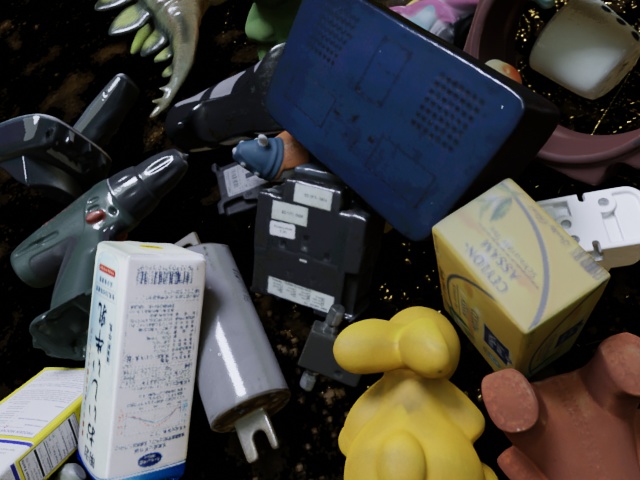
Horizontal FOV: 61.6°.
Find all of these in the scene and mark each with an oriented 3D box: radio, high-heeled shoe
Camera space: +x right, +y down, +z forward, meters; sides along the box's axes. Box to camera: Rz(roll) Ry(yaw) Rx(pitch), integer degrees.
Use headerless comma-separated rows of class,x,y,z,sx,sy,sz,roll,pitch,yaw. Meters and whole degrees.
radio,0.058,-0.107,0.443,0.230,0.073,0.131,46,119,32
high-heeled shoe,-0.065,-0.162,0.620,0.249,0.145,0.086,-19,102,1

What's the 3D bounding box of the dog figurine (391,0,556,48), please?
dog figurine,0.143,-0.284,0.616,0.219,0.108,0.192,-27,60,6

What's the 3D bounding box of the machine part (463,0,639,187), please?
machine part,0.233,-0.164,0.467,0.201,0.201,0.087,36,43,28

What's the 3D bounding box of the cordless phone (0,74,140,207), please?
cordless phone,-0.293,-0.137,0.645,0.089,0.146,0.184,30,82,17

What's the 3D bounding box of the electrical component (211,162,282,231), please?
electrical component,-0.055,-0.065,0.599,0.119,0.047,0.075,-17,61,10

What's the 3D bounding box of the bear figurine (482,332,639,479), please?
bear figurine,0.193,0.182,0.354,0.120,0.131,0.196,-17,55,10

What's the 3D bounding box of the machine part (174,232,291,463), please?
machine part,-0.093,0.089,0.516,0.079,0.079,0.243,-29,59,2

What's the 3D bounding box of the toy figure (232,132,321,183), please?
toy figure,-0.016,-0.091,0.556,0.154,0.064,0.058,-19,60,-32

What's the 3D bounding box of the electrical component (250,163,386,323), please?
electrical component,-0.001,-0.002,0.507,0.115,0.058,0.134,17,111,20

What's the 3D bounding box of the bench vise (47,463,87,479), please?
bench vise,-0.291,0.288,0.433,0.240,0.128,0.224,-40,29,-12

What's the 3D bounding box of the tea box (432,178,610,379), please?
tea box,0.145,0.042,0.412,0.068,0.169,0.098,-33,58,-3

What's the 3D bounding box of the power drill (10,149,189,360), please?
power drill,-0.233,0.010,0.579,0.232,0.085,0.207,-29,49,6

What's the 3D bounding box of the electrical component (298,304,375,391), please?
electrical component,0.016,0.104,0.486,0.063,0.021,0.094,23,112,2

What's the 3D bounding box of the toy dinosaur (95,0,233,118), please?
toy dinosaur,-0.211,-0.349,0.762,0.199,0.105,0.472,-29,50,10

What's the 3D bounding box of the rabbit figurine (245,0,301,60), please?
rabbit figurine,-0.039,-0.283,0.631,0.121,0.170,0.159,-16,61,8

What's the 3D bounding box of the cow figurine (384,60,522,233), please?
cow figurine,0.105,-0.083,0.501,0.195,0.085,0.127,-47,69,31

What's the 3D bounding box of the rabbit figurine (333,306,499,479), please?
rabbit figurine,0.068,0.122,0.423,0.122,0.162,0.173,-7,44,27
